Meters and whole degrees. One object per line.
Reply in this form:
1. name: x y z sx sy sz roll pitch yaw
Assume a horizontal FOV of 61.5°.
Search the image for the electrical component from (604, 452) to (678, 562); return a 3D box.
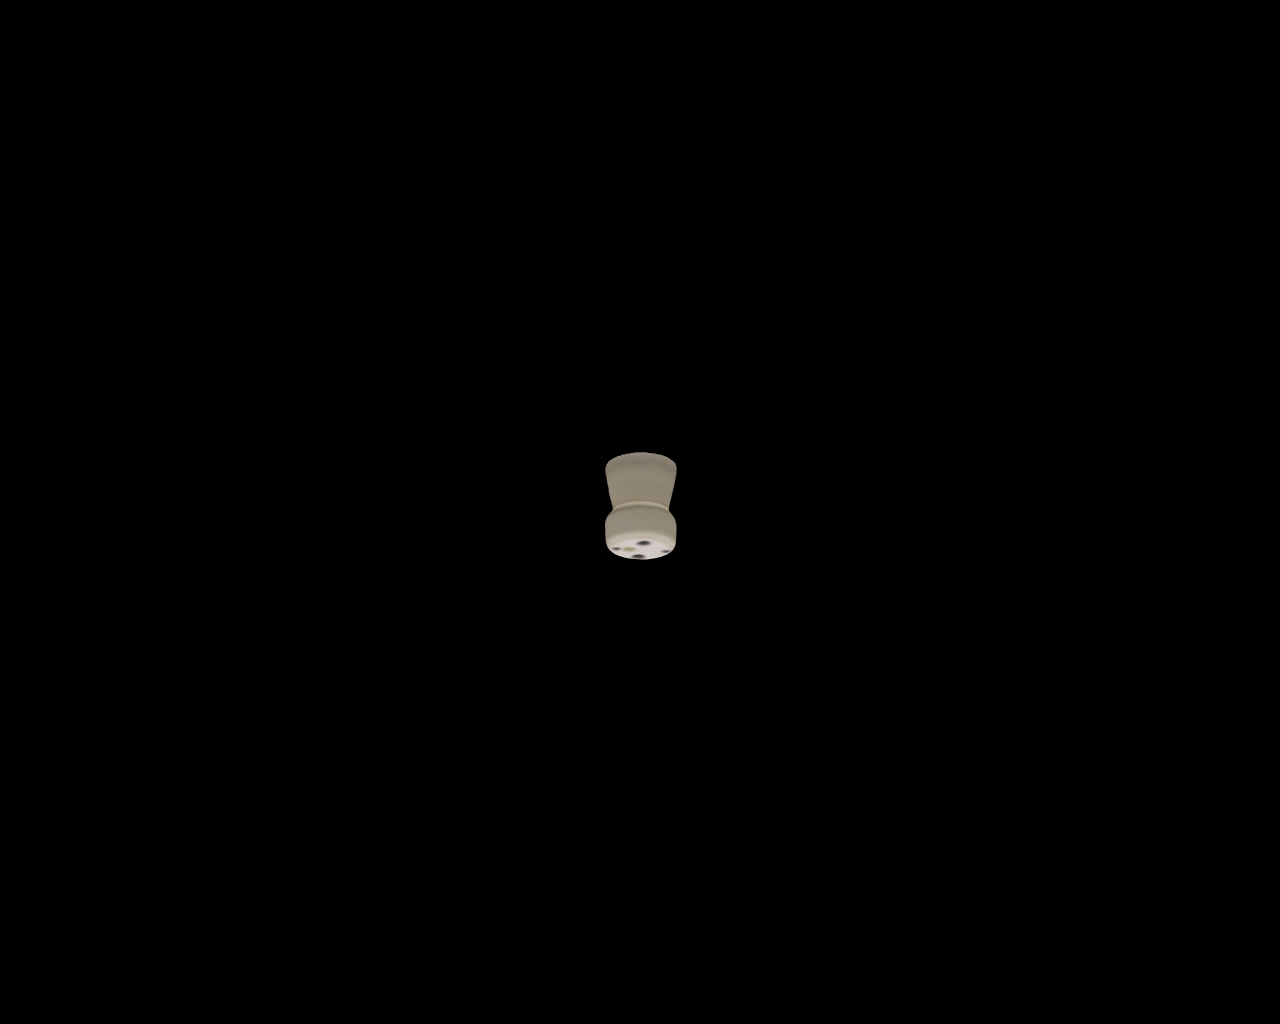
1. electrical component: 0.001 -0.003 0.650 0.045 0.055 0.044 0 -22 0
